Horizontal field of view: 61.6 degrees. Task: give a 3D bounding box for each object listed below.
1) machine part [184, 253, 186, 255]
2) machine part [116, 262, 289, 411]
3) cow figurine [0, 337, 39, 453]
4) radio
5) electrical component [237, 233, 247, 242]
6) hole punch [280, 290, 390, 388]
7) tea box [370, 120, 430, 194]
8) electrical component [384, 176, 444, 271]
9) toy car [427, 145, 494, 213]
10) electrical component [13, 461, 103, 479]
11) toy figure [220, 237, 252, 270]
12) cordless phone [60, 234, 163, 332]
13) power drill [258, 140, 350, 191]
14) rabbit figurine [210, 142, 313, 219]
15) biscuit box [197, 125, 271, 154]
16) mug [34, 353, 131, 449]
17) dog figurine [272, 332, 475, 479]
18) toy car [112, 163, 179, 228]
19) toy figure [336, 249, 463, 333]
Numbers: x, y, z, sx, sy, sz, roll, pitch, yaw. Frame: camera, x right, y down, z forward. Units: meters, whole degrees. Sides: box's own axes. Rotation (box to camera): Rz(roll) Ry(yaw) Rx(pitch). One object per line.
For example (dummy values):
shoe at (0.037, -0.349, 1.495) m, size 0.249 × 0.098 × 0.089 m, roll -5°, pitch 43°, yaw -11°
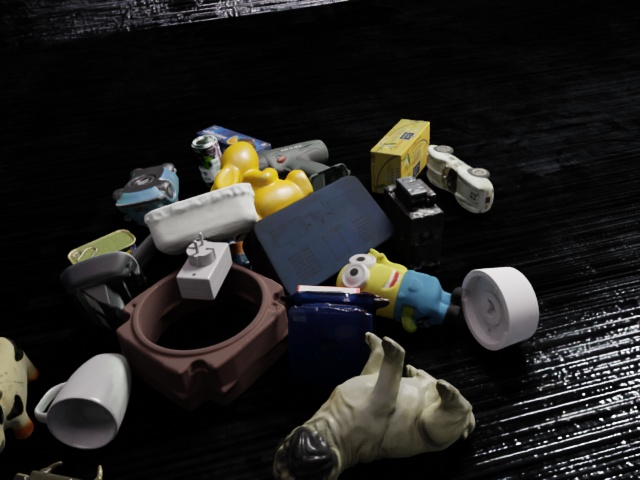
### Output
machine part at (-0.199, -0.045, 0.995) m, size 0.079 × 0.079 × 0.243 m, roll 16°, pitch 41°, yaw 28°
machine part at (-0.158, 0.119, 0.747) m, size 0.201 × 0.087 × 0.201 m, roll 21°, pitch 44°, yaw 32°
cow figurine at (-0.402, 0.189, 0.645) m, size 0.085 × 0.127 × 0.195 m, roll -18°, pitch 34°, yaw -12°
radio at (-0.002, -0.003, 0.854) m, size 0.229 × 0.073 × 0.131 m, roll -30°, pitch 83°, yaw -33°
electrical component at (-0.127, 0.010, 0.953) m, size 0.094 × 0.021 × 0.063 m, roll 6°, pitch 36°, yaw 18°
hole punch at (0.016, 0.128, 0.691) m, size 0.142 × 0.115 × 0.092 m, roll 3°, pitch 44°, yaw 13°
tea box at (0.168, -0.172, 1.108) m, size 0.068 × 0.098 × 0.170 m, roll 12°, pitch 40°, yaw 25°
electrical component at (0.151, -0.034, 0.880) m, size 0.058 × 0.134 × 0.115 m, roll -14°, pitch 34°, yaw -13°
toy car at (0.263, -0.121, 1.040) m, size 0.056 × 0.073 × 0.202 m, roll -17°, pitch 36°, yaw -17°
electrical component at (-0.281, 0.278, 0.575) m, size 0.102 × 0.045 × 0.078 m, roll -1°, pitch 63°, yaw 10°
toy figure at (-0.158, 0.008, 0.897) m, size 0.058 × 0.064 × 0.154 m, roll -25°, pitch 75°, yaw -48°
cordless phone at (-0.287, 0.037, 0.809) m, size 0.089 × 0.146 × 0.184 m, roll 22°, pitch 57°, yaw 11°
power drill at (-0.054, -0.134, 1.111) m, size 0.232 × 0.085 × 0.208 m, roll -24°, pitch 31°, yaw -29°
rabbit figurine at (-0.125, -0.095, 0.963) m, size 0.162 × 0.122 × 0.173 m, roll -27°, pitch 78°, yaw -30°
biscuit box at (-0.200, -0.210, 1.245) m, size 0.203 × 0.059 × 0.063 m, roll 24°, pitch 44°, yaw 36°
mug at (-0.288, 0.194, 0.671) m, size 0.110 × 0.080 × 0.107 m, roll -10°, pitch 23°, yaw 7°
dog figurine at (0.062, 0.220, 0.588) m, size 0.172 × 0.121 × 0.190 m, roll 35°, pitch 80°, yaw 7°
toy car at (-0.321, -0.076, 1.033) m, size 0.109 × 0.102 × 0.162 m, roll -11°, pitch 30°, yaw 2°
toy figure at (0.109, 0.080, 0.772) m, size 0.180 × 0.089 × 0.082 m, roll 17°, pitch 25°, yaw 16°
